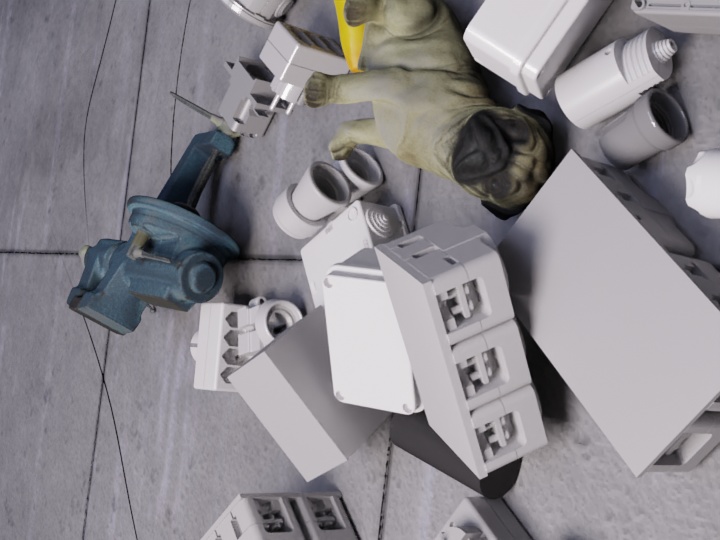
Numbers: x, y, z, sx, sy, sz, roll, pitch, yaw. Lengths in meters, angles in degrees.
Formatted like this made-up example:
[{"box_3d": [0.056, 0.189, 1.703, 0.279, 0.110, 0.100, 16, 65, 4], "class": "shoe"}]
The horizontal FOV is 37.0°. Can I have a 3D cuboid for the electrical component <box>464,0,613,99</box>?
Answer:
[{"box_3d": [0.130, -0.182, 0.737, 0.057, 0.078, 0.113, 36, 95, 14], "class": "electrical component"}]

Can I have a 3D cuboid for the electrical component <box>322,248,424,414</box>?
[{"box_3d": [0.020, 0.046, 0.817, 0.078, 0.057, 0.113, 7, 114, 29], "class": "electrical component"}]

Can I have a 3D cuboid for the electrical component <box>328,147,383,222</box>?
[{"box_3d": [-0.013, -0.074, 0.932, 0.055, 0.045, 0.045, -44, 52, 35], "class": "electrical component"}]

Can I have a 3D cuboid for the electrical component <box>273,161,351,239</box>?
[{"box_3d": [-0.041, -0.057, 0.898, 0.055, 0.045, 0.045, -40, 55, 37], "class": "electrical component"}]

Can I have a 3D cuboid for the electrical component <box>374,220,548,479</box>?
[{"box_3d": [0.073, 0.050, 0.734, 0.089, 0.062, 0.150, -139, 29, -64], "class": "electrical component"}]

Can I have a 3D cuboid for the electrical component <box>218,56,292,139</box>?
[{"box_3d": [-0.106, -0.168, 1.059, 0.081, 0.042, 0.063, 54, 126, 41], "class": "electrical component"}]

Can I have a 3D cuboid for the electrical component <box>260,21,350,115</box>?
[{"box_3d": [-0.058, -0.177, 0.986, 0.076, 0.066, 0.047, -59, 45, 24], "class": "electrical component"}]

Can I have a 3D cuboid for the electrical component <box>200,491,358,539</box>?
[{"box_3d": [-0.095, 0.268, 0.914, 0.186, 0.105, 0.060, -52, 49, 30], "class": "electrical component"}]

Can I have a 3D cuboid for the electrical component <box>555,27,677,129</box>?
[{"box_3d": [0.177, -0.132, 0.725, 0.081, 0.043, 0.043, -28, 63, 42], "class": "electrical component"}]

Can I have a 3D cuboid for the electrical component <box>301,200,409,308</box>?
[{"box_3d": [0.000, 0.000, 0.899, 0.100, 0.048, 0.099, -39, 55, 38], "class": "electrical component"}]

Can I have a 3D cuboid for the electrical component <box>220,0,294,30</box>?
[{"box_3d": [-0.101, -0.275, 1.045, 0.051, 0.080, 0.080, -50, 49, 23], "class": "electrical component"}]

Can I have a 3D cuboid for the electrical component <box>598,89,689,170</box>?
[{"box_3d": [0.186, -0.091, 0.710, 0.046, 0.040, 0.040, -34, 58, 47], "class": "electrical component"}]

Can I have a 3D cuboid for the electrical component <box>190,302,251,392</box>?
[{"box_3d": [-0.139, 0.075, 1.046, 0.076, 0.047, 0.083, -2, 81, 48], "class": "electrical component"}]

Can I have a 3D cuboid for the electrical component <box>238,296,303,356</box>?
[{"box_3d": [-0.083, 0.053, 0.988, 0.055, 0.048, 0.066, -22, 67, 53], "class": "electrical component"}]

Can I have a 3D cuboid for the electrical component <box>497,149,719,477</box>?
[{"box_3d": [0.173, 0.025, 0.686, 0.105, 0.060, 0.186, -55, 47, 27], "class": "electrical component"}]

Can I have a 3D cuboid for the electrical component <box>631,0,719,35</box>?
[{"box_3d": [0.220, -0.182, 0.671, 0.096, 0.061, 0.061, 19, 97, 49], "class": "electrical component"}]

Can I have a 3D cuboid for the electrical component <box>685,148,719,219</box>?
[{"box_3d": [0.232, -0.051, 0.646, 0.062, 0.043, 0.043, 9, 90, 48], "class": "electrical component"}]

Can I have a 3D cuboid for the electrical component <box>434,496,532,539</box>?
[{"box_3d": [0.078, 0.197, 0.750, 0.047, 0.077, 0.065, -59, 45, 23], "class": "electrical component"}]
